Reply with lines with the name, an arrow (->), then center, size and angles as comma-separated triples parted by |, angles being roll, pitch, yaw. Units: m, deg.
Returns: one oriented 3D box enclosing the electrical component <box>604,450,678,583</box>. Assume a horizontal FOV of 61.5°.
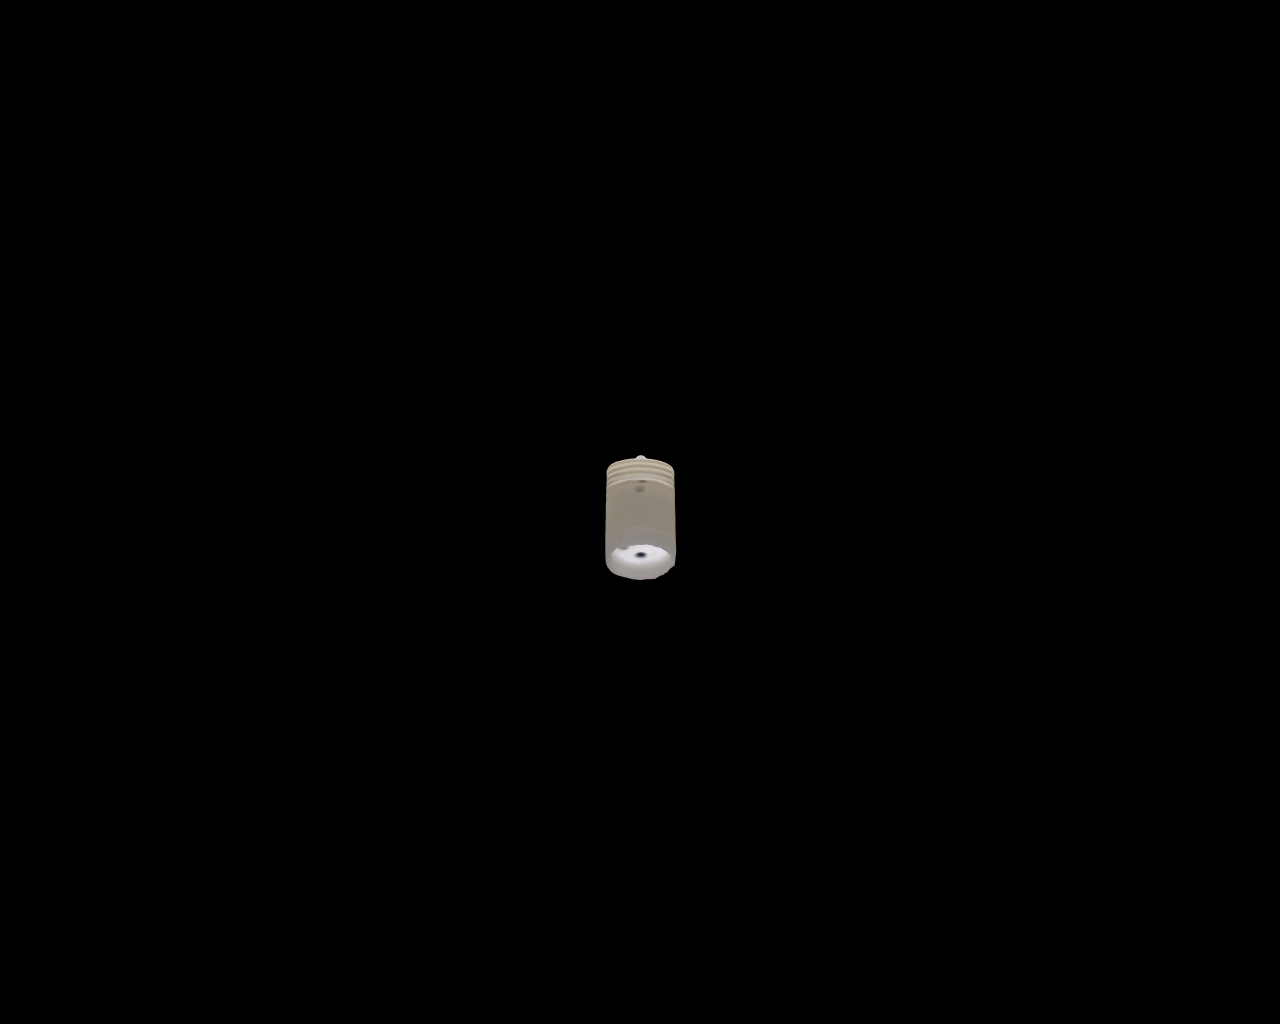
electrical component -> 0.001, -0.003, 0.650 | 0.043, 0.081, 0.043 | 0, -34, 0
